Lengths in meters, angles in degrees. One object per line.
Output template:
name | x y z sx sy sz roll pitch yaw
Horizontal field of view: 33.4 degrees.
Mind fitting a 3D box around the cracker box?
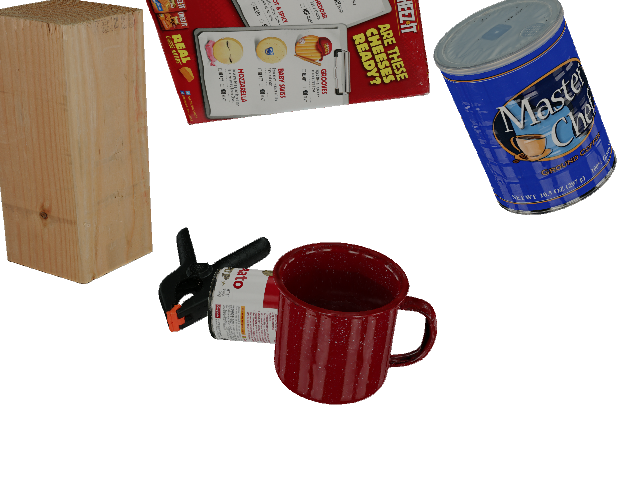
cracker box | -0.026 -0.190 0.882 0.214 0.072 0.164 -7 -46 8

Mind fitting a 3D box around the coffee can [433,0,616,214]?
coffee can | 0.162 -0.106 0.842 0.103 0.140 0.103 -22 30 13

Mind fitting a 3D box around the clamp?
clamp | -0.128 0.042 1.247 0.120 0.039 0.171 -3 39 14

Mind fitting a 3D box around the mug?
mug | 0.022 0.060 0.743 0.117 0.081 0.093 5 30 -2

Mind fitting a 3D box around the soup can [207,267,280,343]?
soup can | -0.044 0.061 0.966 0.102 0.068 0.068 4 1 10

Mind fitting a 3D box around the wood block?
wood block | -0.200 -0.083 0.862 0.091 0.206 0.090 14 25 28
